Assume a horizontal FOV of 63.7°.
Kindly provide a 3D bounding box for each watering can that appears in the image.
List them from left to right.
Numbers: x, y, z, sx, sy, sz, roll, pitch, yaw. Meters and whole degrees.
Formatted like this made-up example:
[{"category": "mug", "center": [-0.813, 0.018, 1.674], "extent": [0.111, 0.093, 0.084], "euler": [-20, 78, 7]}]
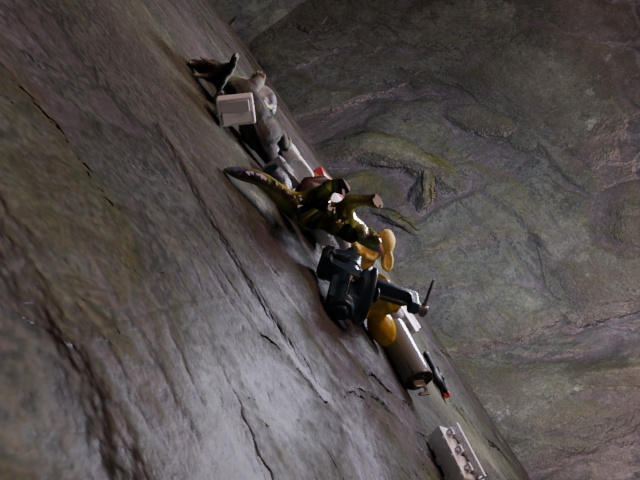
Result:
[{"category": "watering can", "center": [0.004, -0.069, 1.376], "extent": [0.221, 0.104, 0.352], "euler": [65, -5, -20]}]

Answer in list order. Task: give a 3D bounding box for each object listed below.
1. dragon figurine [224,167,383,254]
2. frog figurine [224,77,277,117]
[{"category": "dragon figurine", "center": [-0.026, -0.059, 1.091], "extent": [0.408, 0.123, 0.241], "euler": [22, -14, -17]}, {"category": "frog figurine", "center": [-0.202, -0.400, 1.453], "extent": [0.161, 0.124, 0.134], "euler": [50, -28, 19]}]
